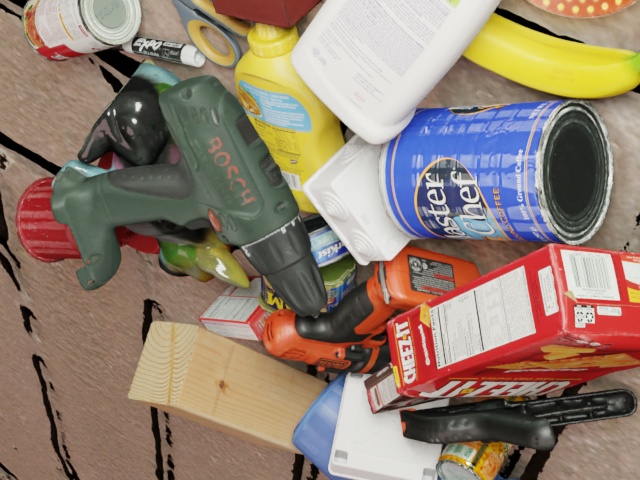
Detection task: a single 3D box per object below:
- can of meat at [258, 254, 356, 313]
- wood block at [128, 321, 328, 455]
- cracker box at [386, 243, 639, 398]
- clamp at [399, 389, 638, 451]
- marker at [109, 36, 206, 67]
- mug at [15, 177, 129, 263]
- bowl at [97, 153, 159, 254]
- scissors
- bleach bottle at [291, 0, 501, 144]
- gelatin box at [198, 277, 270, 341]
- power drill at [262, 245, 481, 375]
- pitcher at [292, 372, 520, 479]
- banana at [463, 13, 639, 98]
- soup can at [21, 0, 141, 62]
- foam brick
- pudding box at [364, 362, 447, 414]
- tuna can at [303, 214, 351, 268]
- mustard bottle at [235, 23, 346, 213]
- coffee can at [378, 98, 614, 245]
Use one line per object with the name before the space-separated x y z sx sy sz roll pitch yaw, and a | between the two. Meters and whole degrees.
can of meat | -0.012 0.041 1.079 0.102 0.057 0.084 26 141 21
wood block | -0.098 0.169 1.203 0.090 0.091 0.205 0 157 46
cracker box | 0.178 0.071 0.828 0.163 0.072 0.214 5 159 -28
clamp | 0.152 0.160 0.937 0.210 0.164 0.036 -10 86 34
marker | -0.158 -0.180 1.000 0.121 0.020 0.020 16 140 33
mug | -0.252 -0.016 1.132 0.082 0.093 0.117 1 158 38
bowl | -0.194 -0.037 1.172 0.162 0.055 0.162 27 144 21
scissors | -0.136 -0.217 0.938 0.202 0.016 0.096 29 145 18
bleach bottle | 0.080 -0.168 0.682 0.102 0.068 0.251 44 139 -3
gelatin box | -0.079 0.074 1.167 0.089 0.073 0.030 -1 129 45
power drill | 0.065 0.075 0.992 0.184 0.057 0.188 11 148 -32
pitcher | 0.086 0.262 1.165 0.243 0.149 0.145 38 166 10
banana | 0.142 -0.136 0.730 0.198 0.037 0.069 23 147 31
soup can | -0.221 -0.206 0.990 0.102 0.068 0.068 -2 128 45
foam brick | -0.044 -0.204 0.827 0.078 0.053 0.051 18 140 30
pudding box | 0.110 0.128 1.008 0.090 0.113 0.039 130 130 -58
tuna can | -0.007 0.001 0.996 0.086 0.086 0.034 -7 108 49
mustard bottle | -0.025 -0.113 0.908 0.096 0.058 0.191 23 144 35
coffee can | 0.128 -0.050 0.787 0.141 0.102 0.102 3 131 43
